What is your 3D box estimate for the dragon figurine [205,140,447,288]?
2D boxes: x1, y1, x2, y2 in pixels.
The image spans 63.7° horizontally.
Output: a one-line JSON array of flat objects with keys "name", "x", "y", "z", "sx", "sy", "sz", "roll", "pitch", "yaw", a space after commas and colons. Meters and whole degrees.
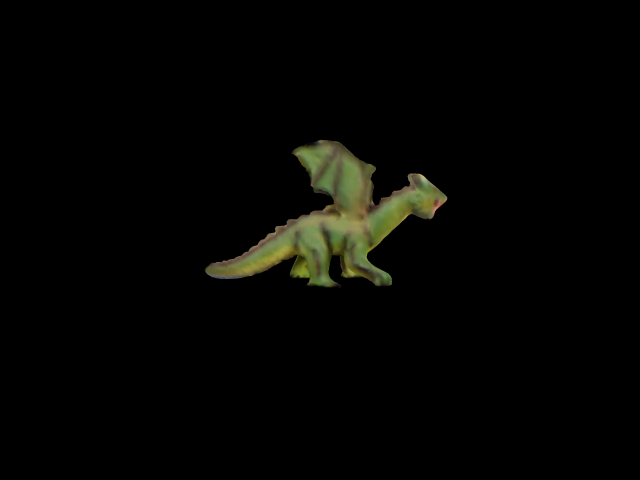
[{"name": "dragon figurine", "x": 0.003, "y": -0.043, "z": 0.850, "sx": 0.410, "sy": 0.241, "sz": 0.123, "roll": 1, "pitch": 8, "yaw": 5}]
